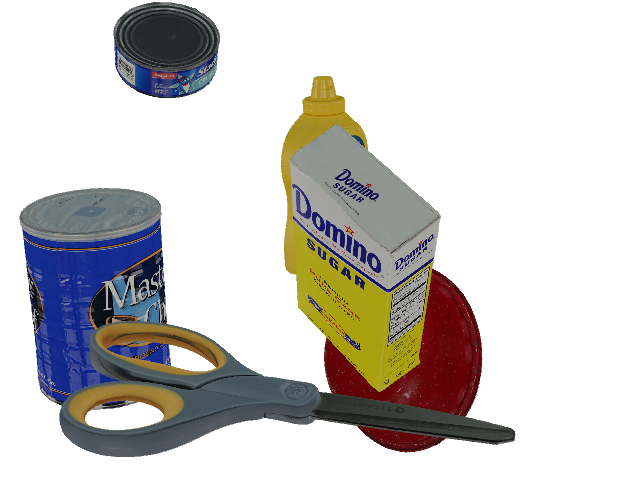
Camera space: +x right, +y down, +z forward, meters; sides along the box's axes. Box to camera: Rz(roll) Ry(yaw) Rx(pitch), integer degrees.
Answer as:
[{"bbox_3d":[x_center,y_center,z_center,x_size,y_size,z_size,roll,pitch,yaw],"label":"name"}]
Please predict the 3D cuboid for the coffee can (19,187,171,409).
[{"bbox_3d":[-0.168,0.042,0.810,0.103,0.140,0.103,-1,21,0],"label":"coffee can"}]

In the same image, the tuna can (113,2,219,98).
[{"bbox_3d":[-0.127,-0.156,0.877,0.086,0.086,0.034,0,-40,-10],"label":"tuna can"}]

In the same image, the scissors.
[{"bbox_3d":[-0.026,0.079,0.465,0.202,0.016,0.096,16,33,23],"label":"scissors"}]

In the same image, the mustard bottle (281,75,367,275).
[{"bbox_3d":[0.006,-0.064,1.044,0.096,0.192,0.058,-16,22,-37],"label":"mustard bottle"}]

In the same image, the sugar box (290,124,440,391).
[{"bbox_3d":[0.025,0.017,0.680,0.048,0.093,0.176,-36,-28,-19],"label":"sugar box"}]

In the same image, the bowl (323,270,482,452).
[{"bbox_3d":[0.055,0.098,0.900,0.162,0.162,0.055,0,-6,44],"label":"bowl"}]
